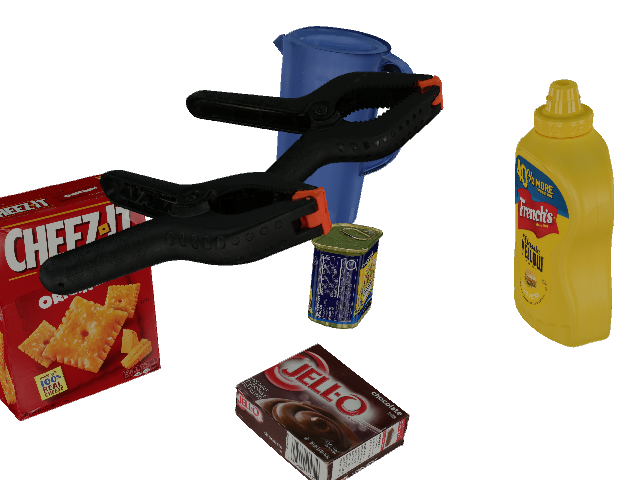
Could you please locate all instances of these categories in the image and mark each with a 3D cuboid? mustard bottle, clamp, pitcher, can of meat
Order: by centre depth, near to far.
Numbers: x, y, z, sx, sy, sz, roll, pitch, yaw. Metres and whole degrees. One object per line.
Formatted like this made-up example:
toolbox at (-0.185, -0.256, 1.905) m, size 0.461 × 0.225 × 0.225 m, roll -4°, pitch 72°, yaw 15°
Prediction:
clamp at (-0.082, -0.006, 0.641) m, size 0.172 × 0.039 × 0.120 m, roll -1°, pitch 40°, yaw 23°
mustard bottle at (0.177, -0.024, 0.782) m, size 0.058 × 0.192 × 0.096 m, roll -12°, pitch 28°, yaw -12°
clamp at (0.000, -0.083, 0.857) m, size 0.210 × 0.164 × 0.036 m, roll -12°, pitch -42°, yaw 0°
can of meat at (0.024, 0.035, 1.083) m, size 0.057 × 0.084 × 0.102 m, roll 9°, pitch 15°, yaw 14°
pitcher at (0.016, -0.136, 1.329) m, size 0.144 × 0.243 × 0.149 m, roll -3°, pitch 25°, yaw -21°

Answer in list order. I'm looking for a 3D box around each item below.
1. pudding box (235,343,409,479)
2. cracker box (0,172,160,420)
pudding box at (0.000, 0.139, 0.855) m, size 0.089 × 0.039 × 0.114 m, roll -24°, pitch 46°, yaw -36°
cracker box at (-0.254, 0.054, 1.080) m, size 0.163 × 0.214 × 0.072 m, roll -17°, pitch 28°, yaw -32°
